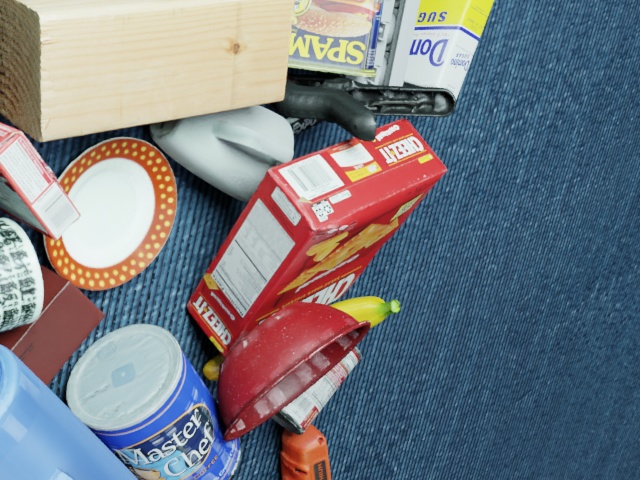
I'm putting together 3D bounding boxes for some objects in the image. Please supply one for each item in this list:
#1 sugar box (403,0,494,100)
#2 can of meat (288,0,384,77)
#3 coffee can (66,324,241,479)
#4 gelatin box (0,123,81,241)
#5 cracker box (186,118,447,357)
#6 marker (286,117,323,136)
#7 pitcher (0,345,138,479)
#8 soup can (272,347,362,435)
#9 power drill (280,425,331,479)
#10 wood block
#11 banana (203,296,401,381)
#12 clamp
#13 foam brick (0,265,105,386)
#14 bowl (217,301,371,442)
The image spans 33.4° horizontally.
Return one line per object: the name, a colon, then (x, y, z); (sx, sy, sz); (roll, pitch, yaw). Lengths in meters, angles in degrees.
sugar box: (0.117, -0.231, 1.029); (0.048, 0.093, 0.176); (18, 94, -50)
can of meat: (0.004, -0.190, 0.921); (0.102, 0.057, 0.084); (6, 105, -8)
coffee can: (-0.140, 0.155, 0.921); (0.102, 0.103, 0.140); (-48, 138, -22)
gelatin box: (-0.218, -0.048, 0.754); (0.030, 0.073, 0.089); (-49, 137, -22)
cracker box: (-0.006, 0.001, 0.941); (0.163, 0.072, 0.214); (-25, 160, -39)
marker: (-0.022, -0.108, 0.991); (0.120, 0.020, 0.020); (-31, 130, -36)
pitcher: (-0.208, 0.190, 0.800); (0.149, 0.145, 0.242); (-21, 132, 6)
soup can: (-0.014, 0.139, 1.086); (0.102, 0.069, 0.068); (-51, 139, -17)
power drill: (-0.074, 0.263, 1.092); (0.187, 0.057, 0.184); (-32, 134, -32)
wood block: (-0.129, -0.141, 0.775); (0.205, 0.090, 0.091); (-15, 124, -37)
banana: (-0.018, 0.091, 1.034); (0.198, 0.037, 0.069); (-22, 167, 2)
clamp: (0.028, -0.120, 0.915); (0.120, 0.172, 0.039); (-10, 114, -38)
foam brick: (-0.219, 0.066, 0.829); (0.078, 0.051, 0.053); (-52, 137, -18)
bowl: (-0.034, 0.103, 0.922); (0.162, 0.055, 0.162); (-38, 168, -10)
